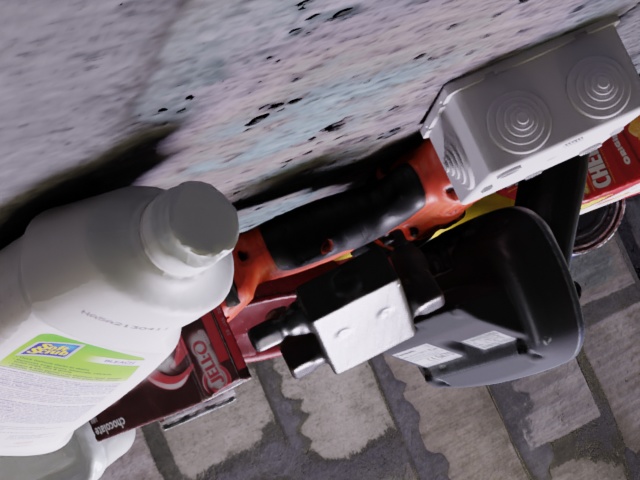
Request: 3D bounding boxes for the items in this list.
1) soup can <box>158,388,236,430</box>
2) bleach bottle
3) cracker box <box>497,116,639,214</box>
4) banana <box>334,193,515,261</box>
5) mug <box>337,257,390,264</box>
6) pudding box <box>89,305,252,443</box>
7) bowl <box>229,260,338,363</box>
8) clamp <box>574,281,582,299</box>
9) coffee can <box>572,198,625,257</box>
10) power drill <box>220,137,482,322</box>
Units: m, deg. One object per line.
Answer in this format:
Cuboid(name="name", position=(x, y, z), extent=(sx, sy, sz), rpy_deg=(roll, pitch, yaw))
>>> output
Cuboid(name="soup can", position=(-0.118, 0.098, 0.884), extent=(0.068, 0.102, 0.068), rpy_deg=(-23, 175, -2))
Cuboid(name="bleach bottle", position=(-0.105, 0.036, 0.460), extent=(0.102, 0.068, 0.251), rpy_deg=(9, 155, -35))
Cuboid(name="cracker box", position=(0.218, -0.064, 0.840), extent=(0.213, 0.072, 0.164), rpy_deg=(-19, 173, -29))
Cuboid(name="banana", position=(0.082, -0.006, 0.771), extent=(0.198, 0.070, 0.037), rpy_deg=(6, -166, 20))
Cuboid(name="mug", position=(0.037, 0.024, 0.906), extent=(0.117, 0.081, 0.093), rpy_deg=(-20, 174, -25))
Cuboid(name="pudding box", position=(-0.096, 0.051, 0.566), extent=(0.039, 0.090, 0.114), rpy_deg=(-19, 174, -42))
Cuboid(name="bowl", position=(-0.044, 0.043, 0.781), extent=(0.162, 0.055, 0.162), rpy_deg=(-12, 161, -4))
Cuboid(name="clamp", position=(0.142, 0.004, 1.075), extent=(0.164, 0.036, 0.210), rpy_deg=(32, 172, -35))
Cuboid(name="coffee can", position=(0.228, -0.031, 1.032), extent=(0.103, 0.103, 0.140), rpy_deg=(-23, 175, 1))
Cuboid(name="power drill", position=(-0.004, 0.001, 0.641), extent=(0.187, 0.057, 0.185), rpy_deg=(-24, 172, -21))
